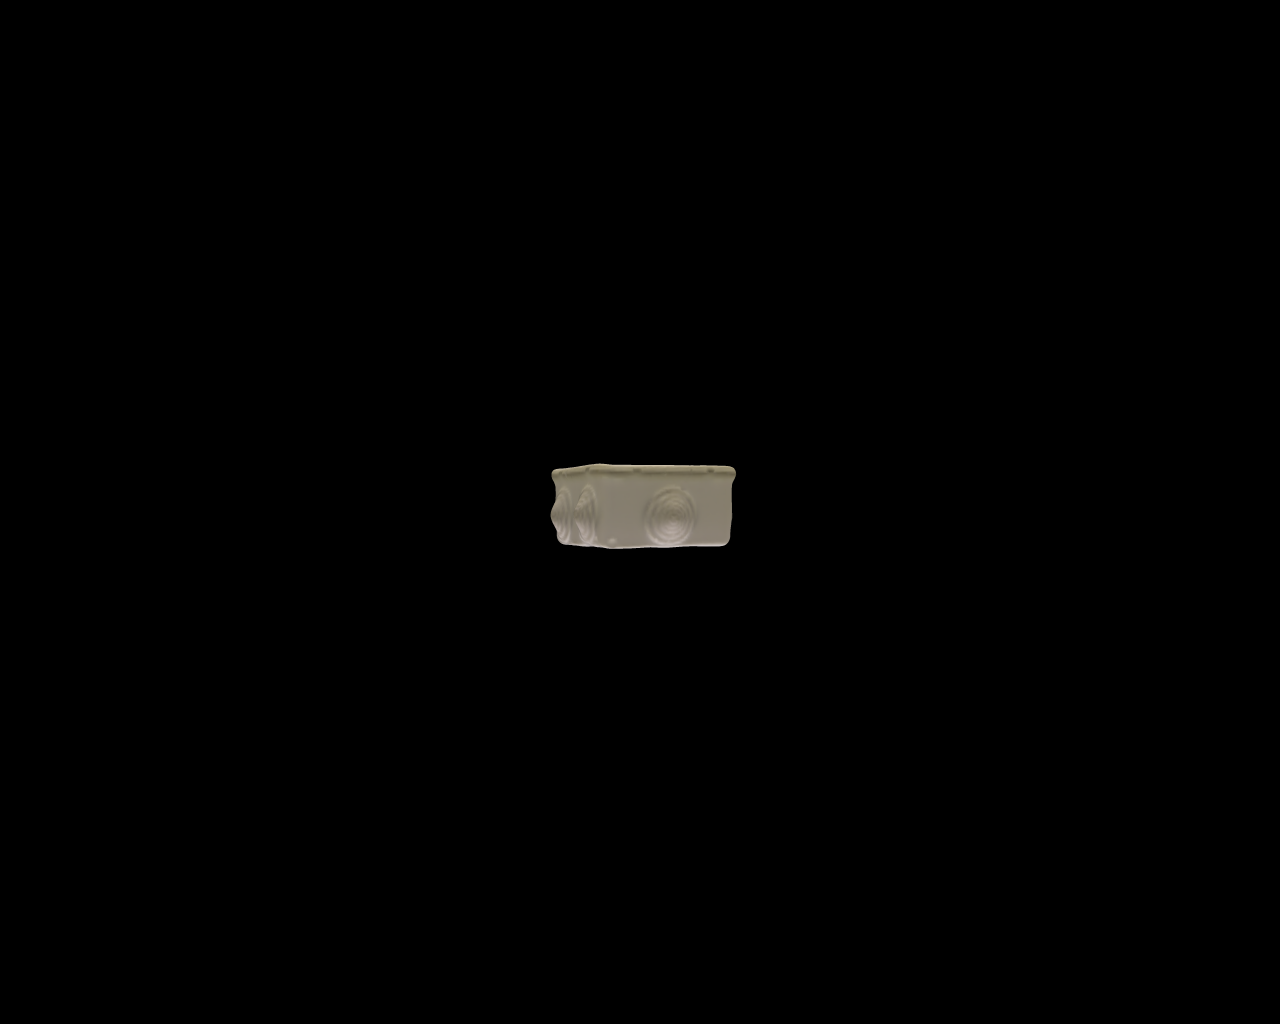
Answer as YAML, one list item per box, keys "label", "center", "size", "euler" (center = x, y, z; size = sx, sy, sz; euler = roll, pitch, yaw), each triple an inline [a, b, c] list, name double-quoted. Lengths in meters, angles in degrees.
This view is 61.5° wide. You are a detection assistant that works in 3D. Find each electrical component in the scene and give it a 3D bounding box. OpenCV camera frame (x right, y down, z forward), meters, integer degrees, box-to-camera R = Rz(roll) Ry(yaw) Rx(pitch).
- label: "electrical component"
  center: [0.001, -0.003, 0.650]
  size: [0.100, 0.048, 0.099]
  euler: [0, 0, -24]
